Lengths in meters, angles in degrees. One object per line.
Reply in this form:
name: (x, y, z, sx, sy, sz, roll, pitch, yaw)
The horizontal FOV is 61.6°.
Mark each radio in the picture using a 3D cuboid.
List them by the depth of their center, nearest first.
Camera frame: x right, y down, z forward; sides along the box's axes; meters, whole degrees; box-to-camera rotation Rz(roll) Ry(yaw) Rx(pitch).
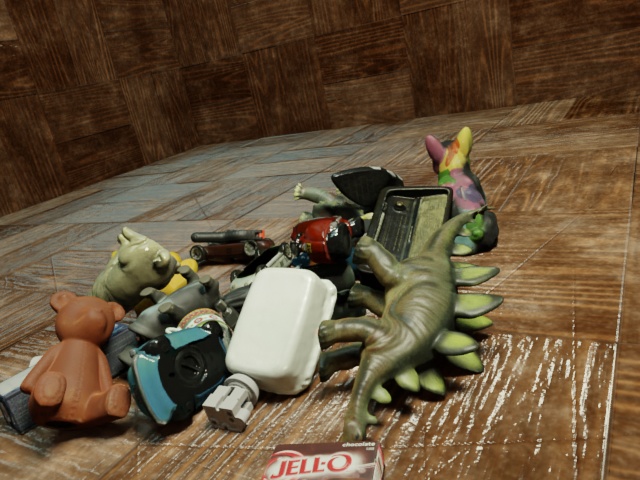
radio: (0.147, 0.002, 0.901, 0.131, 0.073, 0.230, 4, 42, 18)

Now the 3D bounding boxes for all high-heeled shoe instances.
high-heeled shoe: (0.097, -0.128, 1.145, 0.248, 0.086, 0.145, 14, 17, -37)

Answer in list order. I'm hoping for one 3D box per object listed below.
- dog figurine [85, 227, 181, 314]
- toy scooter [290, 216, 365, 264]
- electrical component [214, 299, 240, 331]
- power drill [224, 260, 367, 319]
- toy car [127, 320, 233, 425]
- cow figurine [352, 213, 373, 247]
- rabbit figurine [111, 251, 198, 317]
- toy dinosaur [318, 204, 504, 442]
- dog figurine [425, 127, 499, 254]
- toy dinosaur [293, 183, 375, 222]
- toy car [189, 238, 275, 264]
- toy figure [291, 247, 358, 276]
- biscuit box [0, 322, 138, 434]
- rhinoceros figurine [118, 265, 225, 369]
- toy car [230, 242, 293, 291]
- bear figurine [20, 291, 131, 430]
dog figurine: (-0.330, 0.090, 0.878, 0.190, 0.121, 0.172, -59, 18, -24)
toy scooter: (-0.002, -0.003, 0.948, 0.135, 0.075, 0.184, -5, 11, 18)
electrical component: (-0.121, 0.128, 0.805, 0.021, 0.094, 0.063, -43, 24, -9)
power drill: (-0.034, 0.102, 0.863, 0.232, 0.085, 0.207, -15, 11, -17)
toy car: (-0.192, 0.172, 0.710, 0.103, 0.109, 0.161, -21, 2, 34)
cow figurine: (0.139, -0.008, 1.031, 0.168, 0.098, 0.068, -4, 14, 22)
rabbit figurine: (-0.313, 0.095, 1.034, 0.162, 0.121, 0.173, -8, 31, -17)
toy dinosaur: (0.131, 0.077, 0.705, 0.199, 0.104, 0.471, 15, 46, 16)
dog figurine: (0.266, -0.099, 1.030, 0.109, 0.219, 0.191, -13, 17, 10)
toy dinosaur: (0.073, -0.066, 1.229, 0.192, 0.131, 0.405, 20, 26, 30)
toy car: (-0.198, 0.026, 1.206, 0.202, 0.053, 0.089, -6, 4, 20)
toy figure: (0.016, 0.046, 1.014, 0.155, 0.057, 0.064, -6, 13, 33)
biscuit box: (-0.367, 0.197, 0.801, 0.059, 0.062, 0.203, 4, 24, 42)
rhinoceros figurine: (-0.235, 0.125, 0.843, 0.073, 0.111, 0.190, 20, 48, 31)
toy car: (-0.112, 0.057, 1.063, 0.074, 0.056, 0.202, -12, 16, 23)
bear figurine: (-0.316, 0.148, 0.725, 0.132, 0.120, 0.196, -34, 41, 41)
